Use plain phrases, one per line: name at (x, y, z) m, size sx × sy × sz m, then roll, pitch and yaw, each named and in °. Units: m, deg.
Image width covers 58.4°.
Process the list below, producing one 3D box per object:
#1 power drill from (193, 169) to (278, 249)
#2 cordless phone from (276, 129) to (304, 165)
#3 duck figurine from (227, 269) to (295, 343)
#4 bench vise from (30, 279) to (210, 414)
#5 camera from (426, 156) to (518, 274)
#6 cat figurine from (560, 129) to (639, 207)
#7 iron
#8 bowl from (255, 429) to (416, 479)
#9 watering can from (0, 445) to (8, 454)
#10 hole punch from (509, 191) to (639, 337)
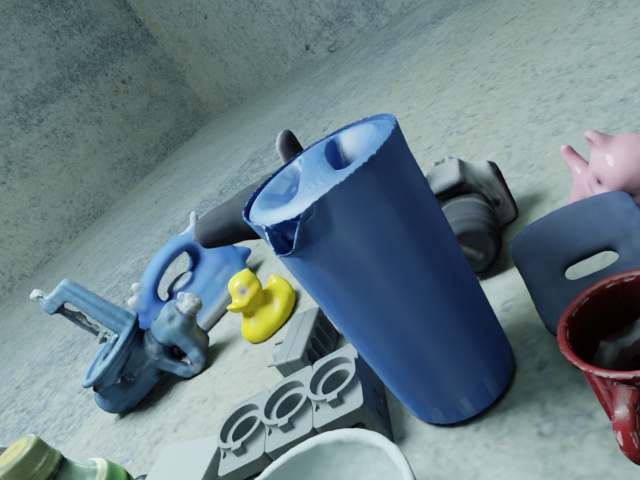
power drill at (0.006, 0.002, 0.645) m, size 0.229 × 0.209 × 0.075 m, roll -35°, pitch 22°, yaw 0°
cordless phone at (-0.024, -0.065, 0.858) m, size 0.094 × 0.185 × 0.147 m, roll -26°, pitch 24°, yaw 22°
duck figurine at (-0.088, 0.078, 0.792) m, size 0.077 × 0.086 × 0.105 m, roll -14°, pitch 30°, yaw 42°
bench vise at (-0.273, 0.117, 0.800) m, size 0.207 × 0.220 × 0.121 m, roll -39°, pitch 22°, yaw -9°
camera at (0.143, -0.023, 0.643) m, size 0.143 × 0.101 × 0.137 m, roll -26°, pitch 24°, yaw 22°
cat figurine at (0.265, -0.058, 0.518) m, size 0.067 × 0.118 × 0.127 m, roll -36°, pitch 22°, yaw -1°
iron at (-0.228, 0.076, 0.924) m, size 0.118 × 0.142 × 0.259 m, roll -14°, pitch 30°, yaw 42°
bowl at (0.008, 0.217, 0.384) m, size 0.167 × 0.075 × 0.167 m, roll -30°, pitch 23°, yaw 14°
watering can at (-0.401, 0.298, 0.648) m, size 0.101 × 0.194 × 0.172 m, roll -39°, pitch 22°, yaw -10°
hole punch at (0.218, 0.027, 0.447) m, size 0.108 × 0.091 × 0.101 m, roll -28°, pitch 23°, yaw 17°
